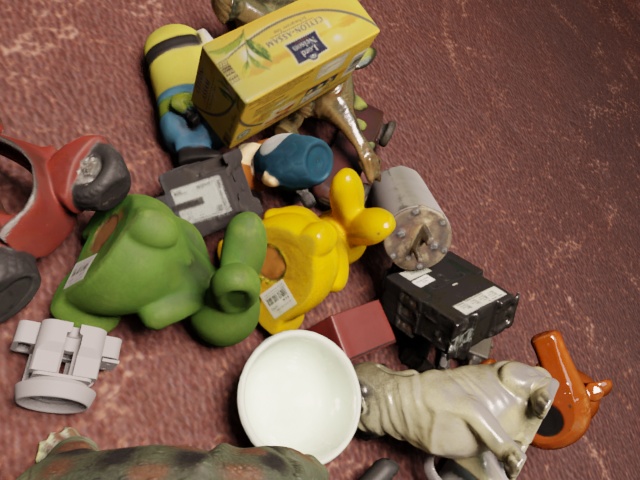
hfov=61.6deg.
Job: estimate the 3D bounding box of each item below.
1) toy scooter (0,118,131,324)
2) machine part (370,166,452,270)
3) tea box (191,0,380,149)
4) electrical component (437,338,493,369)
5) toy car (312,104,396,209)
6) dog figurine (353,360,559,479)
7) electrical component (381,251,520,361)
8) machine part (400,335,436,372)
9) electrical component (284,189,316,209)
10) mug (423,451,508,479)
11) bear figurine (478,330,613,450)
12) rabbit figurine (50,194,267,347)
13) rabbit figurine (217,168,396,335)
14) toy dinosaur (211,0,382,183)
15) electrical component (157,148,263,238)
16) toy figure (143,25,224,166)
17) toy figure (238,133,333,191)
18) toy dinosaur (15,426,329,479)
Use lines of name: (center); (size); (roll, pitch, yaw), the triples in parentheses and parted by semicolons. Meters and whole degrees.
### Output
toy scooter: (-0.253, -0.030, 0.424); (0.135, 0.075, 0.184); (39, 78, 10)
machine part: (0.105, -0.032, 0.655); (0.079, 0.079, 0.243); (37, 17, -15)
tea box: (-0.036, -0.172, 0.530); (0.169, 0.098, 0.068); (-35, 87, -26)
electrical component: (0.193, 0.138, 0.700); (0.078, 0.045, 0.102); (14, 50, 4)
toy car: (0.040, -0.116, 0.719); (0.089, 0.053, 0.202); (23, 50, 1)
dog figurine: (0.131, 0.158, 0.563); (0.191, 0.121, 0.172); (28, 35, 27)
electrical component: (0.137, 0.065, 0.610); (0.115, 0.058, 0.134); (-15, 34, -34)
machine part: (0.129, 0.101, 0.677); (0.084, 0.039, 0.139); (36, 47, -26)
electrical component: (-0.033, -0.072, 0.636); (0.021, 0.063, 0.094); (-28, 75, -12)
mug: (0.160, 0.263, 0.588); (0.109, 0.081, 0.107); (45, 37, 6)
bear figurine: (0.288, 0.180, 0.669); (0.196, 0.120, 0.132); (-1, 60, -58)
rabbit figurine: (-0.114, 0.031, 0.479); (0.170, 0.159, 0.121); (37, 38, -34)
rabbit figurine: (-0.001, -0.002, 0.580); (0.122, 0.162, 0.173); (50, 29, 14)
toy dinosaur: (-0.054, -0.267, 0.699); (0.198, 0.105, 0.471); (-30, 81, -43)
electrical component: (-0.125, -0.038, 0.533); (0.048, 0.119, 0.074); (-62, 131, -71)
toy figure: (-0.145, -0.157, 0.590); (0.089, 0.082, 0.180); (5, 66, -33)
toy figure: (-0.052, -0.080, 0.566); (0.064, 0.155, 0.057); (-14, 103, -42)
toy dinosaur: (-0.090, 0.180, 0.337); (0.405, 0.192, 0.131); (2, 72, -11)
